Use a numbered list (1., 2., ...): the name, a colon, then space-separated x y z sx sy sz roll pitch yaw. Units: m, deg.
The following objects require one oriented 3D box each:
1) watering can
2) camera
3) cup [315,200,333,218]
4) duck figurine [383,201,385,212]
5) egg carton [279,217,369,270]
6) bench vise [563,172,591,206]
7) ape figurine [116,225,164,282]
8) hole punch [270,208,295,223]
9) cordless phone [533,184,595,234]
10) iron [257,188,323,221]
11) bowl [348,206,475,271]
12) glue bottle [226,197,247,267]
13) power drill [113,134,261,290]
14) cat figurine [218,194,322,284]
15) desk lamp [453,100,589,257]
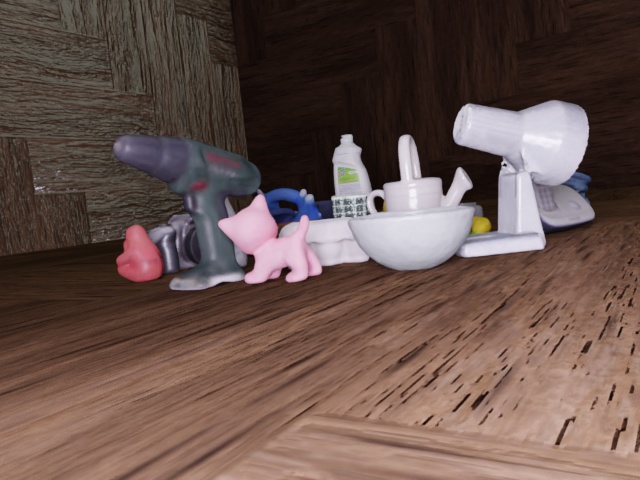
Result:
1. watering can: 0.166 -0.082 0.972 0.173 0.194 0.101 -6 4 0
2. camera: -0.232 0.002 1.040 0.136 0.101 0.144 -3 5 34
3. cup: 0.001 -0.054 1.490 0.091 0.095 0.118 -5 5 15
4. duck figurine: 0.156 -0.047 1.241 0.104 0.086 0.078 -3 6 38
5. egg carton: 0.008 0.003 0.896 0.150 0.069 0.107 -7 4 -9
6. bench vise: 0.445 -0.136 1.114 0.208 0.220 0.121 -10 6 -43
7. ape figurine: -0.294 0.021 0.935 0.078 0.092 0.076 -9 5 -33
8. hole punch: -0.111 -0.018 1.200 0.100 0.091 0.109 -3 5 34
9. cordless phone: 0.409 -0.107 1.020 0.148 0.185 0.093 -9 5 -32
10. iron: -0.068 -0.057 1.317 0.119 0.141 0.257 -10 6 -44
11. bowl: 0.122 -0.001 0.754 0.167 0.075 0.167 -6 4 1
12. glue bottle: -0.170 -0.036 0.977 0.078 0.173 0.037 -7 5 -12
13. power drill: -0.170 -0.040 0.794 0.075 0.208 0.230 -3 6 37
14. cat figurine: -0.068 -0.003 0.769 0.127 0.118 0.067 -4 5 23
15. desk lamp: 0.276 -0.093 0.825 0.203 0.213 0.118 -7 5 -10
